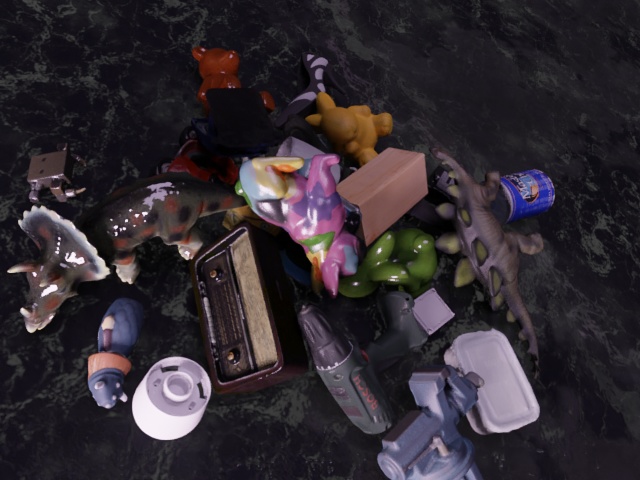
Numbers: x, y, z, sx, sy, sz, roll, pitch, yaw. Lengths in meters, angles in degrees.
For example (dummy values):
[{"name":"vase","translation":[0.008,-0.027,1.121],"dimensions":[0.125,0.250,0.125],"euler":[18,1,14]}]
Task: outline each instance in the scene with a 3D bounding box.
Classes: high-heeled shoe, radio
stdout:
[{"name":"high-heeled shoe","translation":[-0.049,-0.320,1.131],"dimensions":[0.145,0.086,0.249],"euler":[42,49,12]},{"name":"radio","translation":[-0.110,0.103,0.790],"dimensions":[0.073,0.131,0.230],"euler":[27,40,-54]}]

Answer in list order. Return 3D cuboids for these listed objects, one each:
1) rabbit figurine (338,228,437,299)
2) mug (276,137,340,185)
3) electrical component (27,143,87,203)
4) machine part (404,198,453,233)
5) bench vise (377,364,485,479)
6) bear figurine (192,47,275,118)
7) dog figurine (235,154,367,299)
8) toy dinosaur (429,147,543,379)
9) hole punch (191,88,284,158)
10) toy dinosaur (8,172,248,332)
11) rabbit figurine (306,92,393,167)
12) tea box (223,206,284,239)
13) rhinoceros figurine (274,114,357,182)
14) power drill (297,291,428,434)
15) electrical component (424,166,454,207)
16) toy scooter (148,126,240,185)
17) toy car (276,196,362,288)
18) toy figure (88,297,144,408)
[{"name":"rabbit figurine","translation":[0.114,0.054,0.924],"dimensions":[0.170,0.159,0.121],"euler":[-21,78,-15]},{"name":"mug","translation":[-0.019,-0.113,0.920],"dimensions":[0.107,0.080,0.110],"euler":[17,45,-23]},{"name":"electrical component","translation":[-0.421,-0.106,0.863],"dimensions":[0.078,0.045,0.102],"euler":[-16,60,2]},{"name":"machine part","translation":[0.218,-0.051,1.088],"dimensions":[0.139,0.039,0.084],"euler":[36,48,5]},{"name":"bench vise","translation":[0.195,0.314,0.799],"dimensions":[0.223,0.129,0.240],"euler":[-34,96,-45]},{"name":"bear figurine","translation":[-0.175,-0.313,1.048],"dimensions":[0.120,0.132,0.196],"euler":[19,54,-41]},{"name":"dog figurine","translation":[-0.024,-0.019,0.813],"dimensions":[0.191,0.108,0.219],"euler":[-7,92,-23]},{"name":"toy dinosaur","translation":[0.325,0.024,1.030],"dimensions":[0.198,0.105,0.471],"euler":[-25,82,-36]},{"name":"hole punch","translation":[-0.151,-0.191,0.933],"dimensions":[0.142,0.092,0.116],"euler":[-10,74,-40]},{"name":"toy dinosaur","translation":[-0.245,-0.031,0.766],"dimensions":[0.405,0.192,0.131],"euler":[-31,81,-15]},{"name":"rabbit figurine","translation":[0.051,-0.222,1.043],"dimensions":[0.162,0.122,0.173],"euler":[36,16,12]},{"name":"tea box","translation":[-0.078,-0.058,0.953],"dimensions":[0.098,0.068,0.169],"euler":[43,54,8]},{"name":"rhinoceros figurine","translation":[-0.003,-0.159,1.012],"dimensions":[0.190,0.112,0.073],"euler":[43,73,-36]},{"name":"power drill","translation":[0.076,0.158,0.825],"dimensions":[0.207,0.086,0.231],"euler":[-37,107,-49]},{"name":"electrical component","translation":[0.267,-0.118,1.146],"dimensions":[0.075,0.047,0.119],"euler":[38,54,3]},{"name":"toy scooter","translation":[-0.207,-0.119,0.939],"dimensions":[0.135,0.075,0.184],"euler":[27,48,-5]},{"name":"toy car","translation":[-0.002,-0.003,0.922],"dimensions":[0.109,0.103,0.161],"euler":[34,88,3]},{"name":"toy figure","translation":[-0.281,0.155,0.738],"dimensions":[0.064,0.058,0.154],"euler":[30,46,-30]}]
